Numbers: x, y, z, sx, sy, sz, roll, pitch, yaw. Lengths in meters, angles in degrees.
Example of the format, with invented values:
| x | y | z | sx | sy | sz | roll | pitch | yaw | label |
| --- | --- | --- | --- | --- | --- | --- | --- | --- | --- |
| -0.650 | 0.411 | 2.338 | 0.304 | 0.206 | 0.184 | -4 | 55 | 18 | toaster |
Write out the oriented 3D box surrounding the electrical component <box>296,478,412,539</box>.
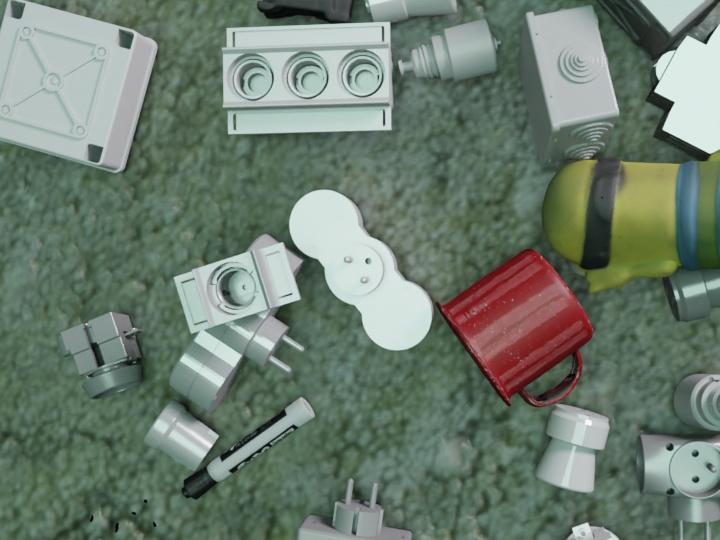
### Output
| x | y | z | sx | sy | sz | roll | pitch | yaw | label |
| --- | --- | --- | --- | --- | --- | --- | --- | --- | --- |
| -0.003 | 0.196 | 0.814 | 0.083 | 0.047 | 0.075 | 8 | 91 | 6 | electrical component |

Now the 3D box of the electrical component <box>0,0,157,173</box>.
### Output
| x | y | z | sx | sy | sz | roll | pitch | yaw | label |
| --- | --- | --- | --- | --- | --- | --- | --- | --- | --- |
| -0.226 | -0.142 | 0.832 | 0.109 | 0.056 | 0.108 | 16 | 92 | 6 | electrical component |

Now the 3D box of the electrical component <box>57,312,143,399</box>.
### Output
| x | y | z | sx | sy | sz | roll | pitch | yaw | label |
| --- | --- | --- | --- | --- | --- | --- | --- | --- | --- |
| -0.198 | 0.068 | 0.837 | 0.066 | 0.048 | 0.055 | -22 | 80 | 6 | electrical component |

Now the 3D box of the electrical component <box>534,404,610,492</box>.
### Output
| x | y | z | sx | sy | sz | roll | pitch | yaw | label |
| --- | --- | --- | --- | --- | --- | --- | --- | --- | --- |
| 0.158 | 0.131 | 0.796 | 0.045 | 0.045 | 0.055 | 14 | 92 | 6 | electrical component |

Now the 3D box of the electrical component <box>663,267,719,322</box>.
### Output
| x | y | z | sx | sy | sz | roll | pitch | yaw | label |
| --- | --- | --- | --- | --- | --- | --- | --- | --- | --- |
| 0.254 | 0.011 | 0.784 | 0.055 | 0.045 | 0.045 | -16 | 89 | 7 | electrical component |

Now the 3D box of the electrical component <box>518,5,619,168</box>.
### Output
| x | y | z | sx | sy | sz | roll | pitch | yaw | label |
| --- | --- | --- | --- | --- | --- | --- | --- | --- | --- |
| 0.148 | -0.130 | 0.768 | 0.048 | 0.099 | 0.099 | -11 | 77 | 2 | electrical component |

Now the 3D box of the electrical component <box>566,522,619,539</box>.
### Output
| x | y | z | sx | sy | sz | roll | pitch | yaw | label |
| --- | --- | --- | --- | --- | --- | --- | --- | --- | --- |
| 0.173 | 0.216 | 0.790 | 0.048 | 0.055 | 0.066 | -22 | 88 | 6 | electrical component |

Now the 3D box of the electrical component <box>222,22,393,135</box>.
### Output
| x | y | z | sx | sy | sz | roll | pitch | yaw | label |
| --- | --- | --- | --- | --- | --- | --- | --- | --- | --- |
| -0.036 | -0.141 | 0.807 | 0.121 | 0.063 | 0.078 | -1 | 90 | 7 | electrical component |

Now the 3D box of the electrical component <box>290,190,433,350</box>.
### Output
| x | y | z | sx | sy | sz | roll | pitch | yaw | label |
| --- | --- | --- | --- | --- | --- | --- | --- | --- | --- |
| 0.000 | 0.000 | 0.798 | 0.052 | 0.074 | 0.138 | -39 | 86 | 5 | electrical component |

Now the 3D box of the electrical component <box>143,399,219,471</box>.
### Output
| x | y | z | sx | sy | sz | roll | pitch | yaw | label |
| --- | --- | --- | --- | --- | --- | --- | --- | --- | --- |
| -0.138 | 0.129 | 0.833 | 0.046 | 0.040 | 0.040 | 35 | 94 | 0 | electrical component |

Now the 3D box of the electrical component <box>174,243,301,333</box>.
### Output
| x | y | z | sx | sy | sz | roll | pitch | yaw | label |
| --- | --- | --- | --- | --- | --- | --- | --- | --- | --- |
| -0.084 | 0.013 | 0.759 | 0.081 | 0.064 | 0.042 | -17 | 88 | 5 | electrical component |

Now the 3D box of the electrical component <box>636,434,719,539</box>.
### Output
| x | y | z | sx | sy | sz | roll | pitch | yaw | label |
| --- | --- | --- | --- | --- | --- | --- | --- | --- | --- |
| 0.244 | 0.160 | 0.787 | 0.077 | 0.044 | 0.079 | -1 | 90 | 7 | electrical component |

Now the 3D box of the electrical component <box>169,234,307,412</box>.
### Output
| x | y | z | sx | sy | sz | roll | pitch | yaw | label |
| --- | --- | --- | --- | --- | --- | --- | --- | --- | --- |
| -0.078 | 0.049 | 0.819 | 0.074 | 0.052 | 0.138 | 33 | 93 | 6 | electrical component |

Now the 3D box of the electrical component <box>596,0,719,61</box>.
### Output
| x | y | z | sx | sy | sz | roll | pitch | yaw | label |
| --- | --- | --- | --- | --- | --- | --- | --- | --- | --- |
| 0.198 | -0.210 | 0.758 | 0.056 | 0.109 | 0.108 | -42 | 86 | 8 | electrical component |

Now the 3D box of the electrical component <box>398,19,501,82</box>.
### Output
| x | y | z | sx | sy | sz | roll | pitch | yaw | label |
| --- | --- | --- | --- | --- | --- | --- | --- | --- | --- |
| 0.068 | -0.161 | 0.807 | 0.078 | 0.040 | 0.040 | -13 | 89 | 7 | electrical component |

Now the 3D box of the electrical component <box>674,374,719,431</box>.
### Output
| x | y | z | sx | sy | sz | roll | pitch | yaw | label |
| --- | --- | --- | --- | --- | --- | --- | --- | --- | --- |
| 0.256 | 0.095 | 0.771 | 0.040 | 0.078 | 0.040 | 1 | 85 | -7 | electrical component |

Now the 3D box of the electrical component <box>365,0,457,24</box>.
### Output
| x | y | z | sx | sy | sz | roll | pitch | yaw | label |
| --- | --- | --- | --- | --- | --- | --- | --- | --- | --- |
| 0.037 | -0.207 | 0.810 | 0.065 | 0.044 | 0.044 | -11 | 89 | 11 | electrical component |
